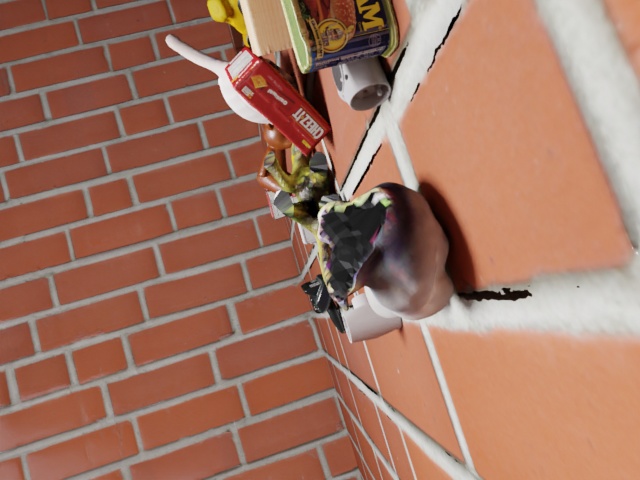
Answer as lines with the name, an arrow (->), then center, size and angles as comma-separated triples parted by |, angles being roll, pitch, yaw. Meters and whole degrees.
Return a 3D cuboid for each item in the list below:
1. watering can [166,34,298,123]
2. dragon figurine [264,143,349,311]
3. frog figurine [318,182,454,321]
watering can -> -0.175, -0.343, 1.118 | 0.344, 0.105, 0.225 | 34, 172, -22
dragon figurine -> 0.003, -0.051, 1.021 | 0.241, 0.122, 0.415 | 37, -145, -71
frog figurine -> 0.081, 0.023, 0.501 | 0.157, 0.122, 0.140 | 33, -167, -38
